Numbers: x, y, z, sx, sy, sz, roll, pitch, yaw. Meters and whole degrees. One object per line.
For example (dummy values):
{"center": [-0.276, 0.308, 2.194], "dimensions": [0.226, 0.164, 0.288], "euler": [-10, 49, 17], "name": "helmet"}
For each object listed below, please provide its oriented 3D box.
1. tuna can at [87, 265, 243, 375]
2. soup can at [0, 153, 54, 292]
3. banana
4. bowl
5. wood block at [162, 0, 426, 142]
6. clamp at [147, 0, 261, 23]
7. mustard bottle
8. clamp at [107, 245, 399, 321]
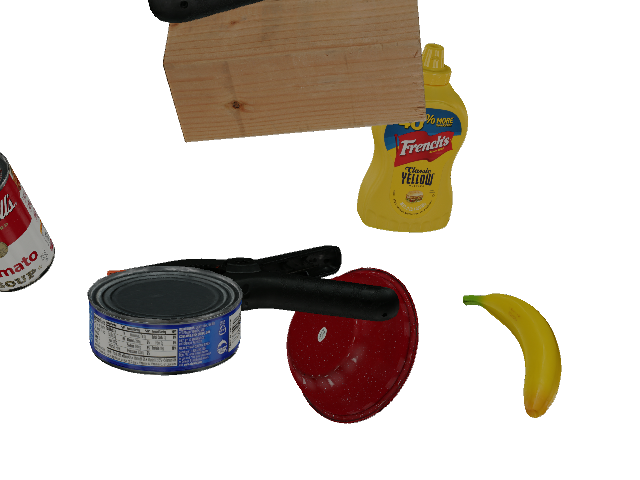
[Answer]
{"center": [-0.087, 0.044, 0.600], "dimensions": [0.086, 0.034, 0.086], "euler": [2, 18, -1], "name": "tuna can"}
{"center": [-0.265, -0.015, 0.863], "dimensions": [0.068, 0.068, 0.102], "euler": [0, -41, 15], "name": "soup can"}
{"center": [0.217, 0.112, 1.134], "dimensions": [0.069, 0.037, 0.198], "euler": [-26, 35, 2], "name": "banana"}
{"center": [0.018, 0.098, 1.064], "dimensions": [0.162, 0.162, 0.055], "euler": [0, -17, 44], "name": "bowl"}
{"center": [-0.018, -0.151, 0.897], "dimensions": [0.206, 0.090, 0.091], "euler": [-4, -43, 6], "name": "wood block"}
{"center": [-0.007, -0.140, 0.529], "dimensions": [0.171, 0.039, 0.120], "euler": [-1, 41, 4], "name": "clamp"}
{"center": [0.097, -0.103, 1.072], "dimensions": [0.096, 0.192, 0.058], "euler": [3, 27, -12], "name": "mustard bottle"}
{"center": [-0.052, 0.035, 0.805], "dimensions": [0.209, 0.036, 0.165], "euler": [-3, 12, -21], "name": "clamp"}
